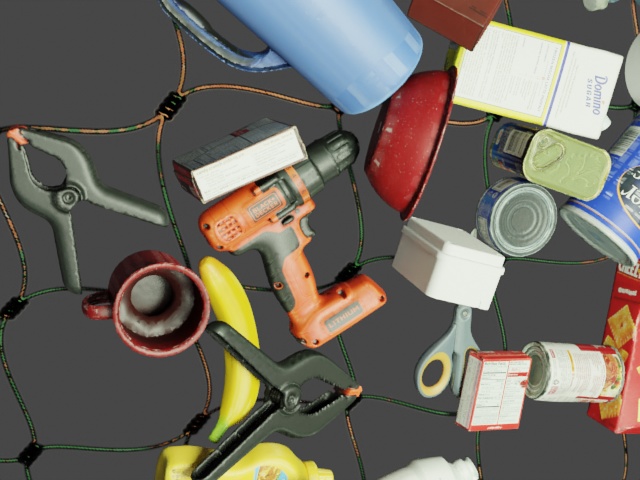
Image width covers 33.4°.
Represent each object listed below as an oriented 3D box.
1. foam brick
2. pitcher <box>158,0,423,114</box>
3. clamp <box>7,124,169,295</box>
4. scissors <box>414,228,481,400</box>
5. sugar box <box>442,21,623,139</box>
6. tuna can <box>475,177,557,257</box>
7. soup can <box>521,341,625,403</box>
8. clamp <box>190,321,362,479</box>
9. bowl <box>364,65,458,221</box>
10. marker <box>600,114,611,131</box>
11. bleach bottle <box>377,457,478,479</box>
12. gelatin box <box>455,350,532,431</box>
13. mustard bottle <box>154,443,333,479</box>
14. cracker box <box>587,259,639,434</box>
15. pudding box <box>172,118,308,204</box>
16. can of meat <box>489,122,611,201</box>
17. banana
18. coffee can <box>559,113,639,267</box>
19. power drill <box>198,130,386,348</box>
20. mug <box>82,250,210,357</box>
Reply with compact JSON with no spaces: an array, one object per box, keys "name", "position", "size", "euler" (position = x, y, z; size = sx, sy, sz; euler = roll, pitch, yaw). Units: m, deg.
[{"name":"foam brick","position":[0.133,-0.234,1.050],"size":[0.078,0.051,0.053],"euler":[31,71,4]},{"name":"pitcher","position":[-0.025,-0.226,1.000],"size":[0.242,0.149,0.145],"euler":[42,64,-26]},{"name":"clamp","position":[-0.227,-0.044,1.016],"size":[0.120,0.039,0.171],"euler":[-32,112,-10]},{"name":"scissors","position":[0.143,0.093,1.190],"size":[0.096,0.016,0.202],"euler":[-14,108,-18]},{"name":"sugar box","position":[0.219,-0.171,1.121],"size":[0.176,0.048,0.093],"euler":[13,100,-13]},{"name":"tuna can","position":[0.217,-0.025,1.177],"size":[0.086,0.034,0.086],"euler":[-5,105,-18]},{"name":"soup can","position":[0.288,0.152,1.229],"size":[0.102,0.069,0.068],"euler":[5,102,-20]},{"name":"clamp","position":[-0.043,0.152,1.097],"size":[0.209,0.036,0.164],"euler":[-8,105,-39]},{"name":"bowl","position":[0.083,-0.103,1.054],"size":[0.055,0.162,0.162],"euler":[17,98,-4]},{"name":"marker","position":[0.281,-0.170,1.170],"size":[0.020,0.020,0.121],"euler":[-42,113,-5]},{"name":"bleach bottle","position":[0.069,0.323,1.201],"size":[0.250,0.068,0.102],"euler":[-27,112,-14]},{"name":"gelatin box","position":[0.196,0.170,1.209],"size":[0.073,0.030,0.089],"euler":[3,102,-31]},{"name":"mustard bottle","position":[-0.077,0.259,1.133],"size":[0.191,0.058,0.096],"euler":[1,119,-20]},{"name":"cracker box","position":[0.421,0.122,1.265],"size":[0.164,0.072,0.214],"euler":[5,101,-21]},{"name":"pudding box","position":[-0.079,-0.078,1.030],"size":[0.113,0.090,0.039],"euler":[-27,109,-12]},{"name":"can of meat","position":[0.244,-0.087,1.143],"size":[0.102,0.084,0.057],"euler":[17,98,-22]},{"name":"banana","position":[-0.090,0.107,1.092],"size":[0.037,0.069,0.198],"euler":[3,105,26]},{"name":"coffee can","position":[0.348,-0.055,1.177],"size":[0.102,0.103,0.140],"euler":[40,88,-23]},{"name":"power drill","position":[-0.007,0.001,1.095],"size":[0.184,0.057,0.187],"euler":[-32,109,-5]},{"name":"mug","position":[-0.173,0.059,1.038],"size":[0.117,0.082,0.093],"euler":[-9,106,-17]}]
